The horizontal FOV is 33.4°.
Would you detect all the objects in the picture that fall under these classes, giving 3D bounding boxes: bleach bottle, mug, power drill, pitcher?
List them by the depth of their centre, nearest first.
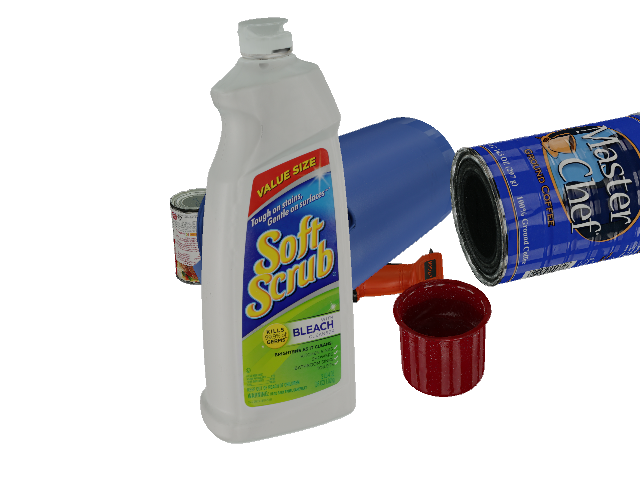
[{"bbox_3d":[-0.033,-0.007,0.652,0.102,0.251,0.068,-11,20,-19],"label":"bleach bottle"},{"bbox_3d":[0.011,-0.024,0.915,0.149,0.145,0.242,27,33,25],"label":"pitcher"},{"bbox_3d":[0.122,0.090,1.045,0.093,0.081,0.117,7,37,17],"label":"mug"},{"bbox_3d":[0.049,0.063,1.233,0.188,0.057,0.184,0,28,6],"label":"power drill"}]

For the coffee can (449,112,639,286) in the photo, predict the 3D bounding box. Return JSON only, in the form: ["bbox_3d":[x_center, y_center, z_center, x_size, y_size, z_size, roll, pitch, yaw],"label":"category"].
[{"bbox_3d":[0.178,-0.030,0.776,0.140,0.103,0.103,-12,2,-10],"label":"coffee can"}]

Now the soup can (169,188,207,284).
[{"bbox_3d":[-0.150,-0.006,1.321,0.068,0.102,0.068,-2,26,1],"label":"soup can"}]
